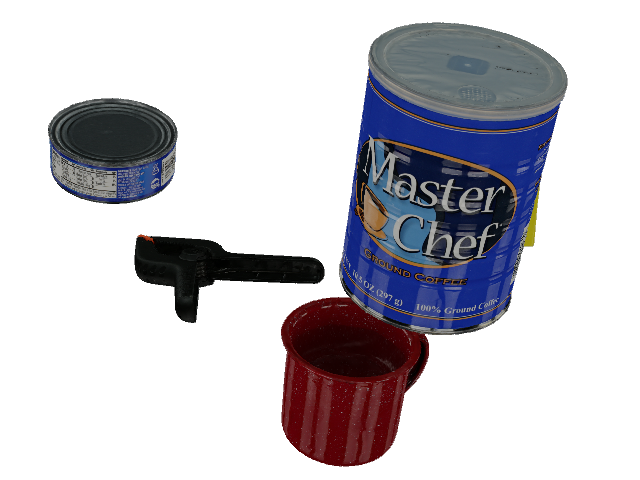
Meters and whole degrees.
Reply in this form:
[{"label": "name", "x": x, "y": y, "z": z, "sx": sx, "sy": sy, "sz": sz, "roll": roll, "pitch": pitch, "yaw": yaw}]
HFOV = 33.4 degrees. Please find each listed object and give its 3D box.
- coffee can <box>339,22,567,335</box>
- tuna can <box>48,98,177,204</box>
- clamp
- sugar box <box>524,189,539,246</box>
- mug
[{"label": "coffee can", "x": 0.069, "y": -0.034, "z": 0.586, "sx": 0.102, "sy": 0.140, "sz": 0.103, "roll": 5, "pitch": 34, "yaw": -3}, {"label": "tuna can", "x": -0.141, "y": -0.061, "z": 0.726, "sx": 0.086, "sy": 0.034, "sz": 0.086, "roll": 5, "pitch": 36, "yaw": -4}, {"label": "clamp", "x": -0.124, "y": 0.030, "z": 1.038, "sx": 0.210, "sy": 0.036, "sz": 0.164, "roll": 13, "pitch": 22, "yaw": 40}, {"label": "sugar box", "x": 0.129, "y": -0.062, "z": 0.851, "sx": 0.093, "sy": 0.048, "sz": 0.176, "roll": -2, "pitch": -36, "yaw": 7}, {"label": "mug", "x": 0.026, "y": 0.095, "z": 0.731, "sx": 0.117, "sy": 0.081, "sz": 0.093, "roll": -18, "pitch": 39, "yaw": -34}]
